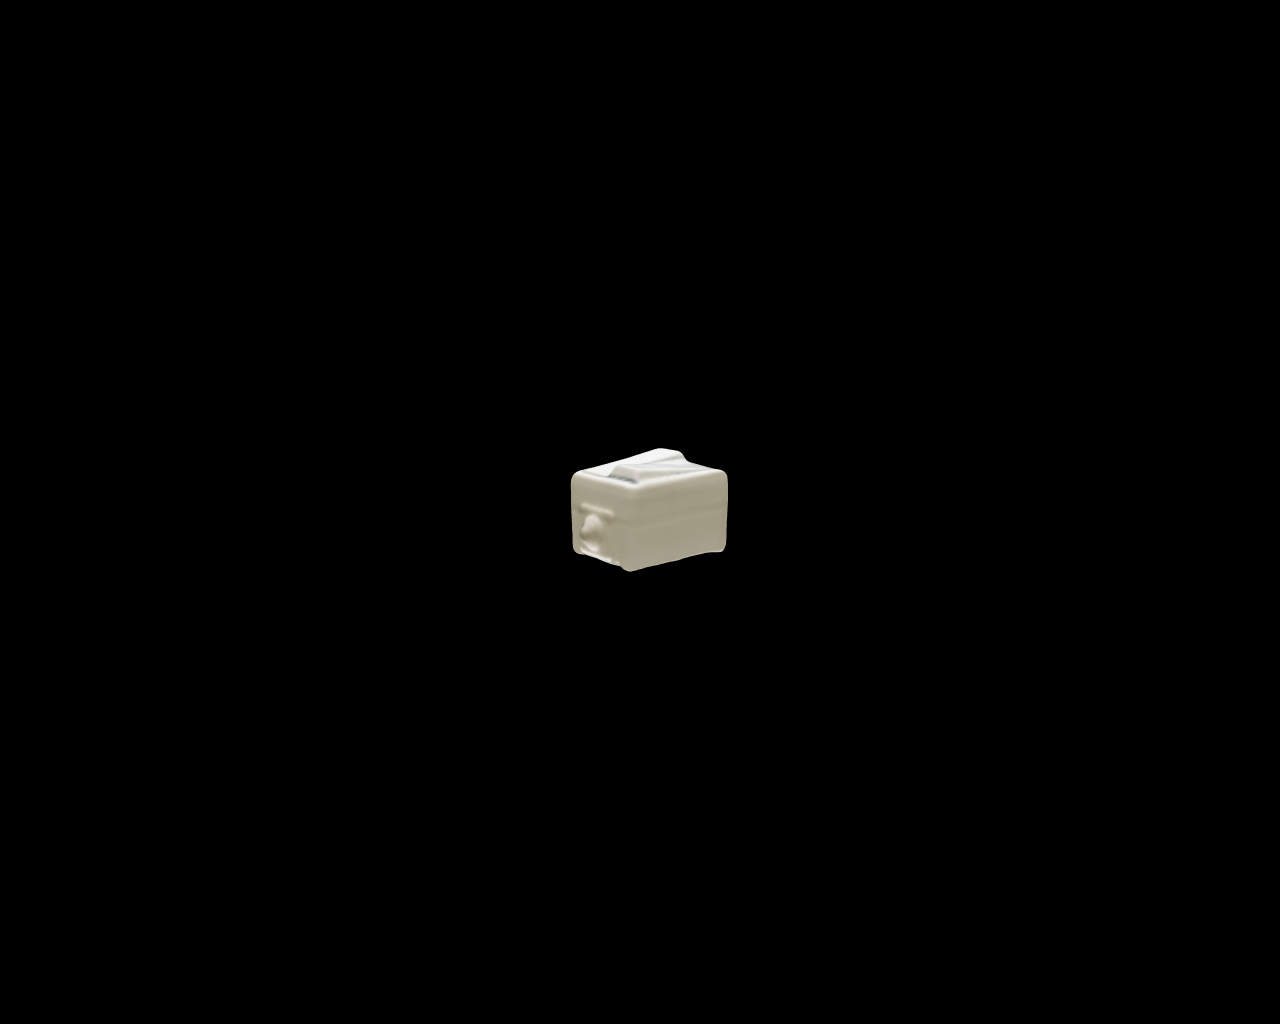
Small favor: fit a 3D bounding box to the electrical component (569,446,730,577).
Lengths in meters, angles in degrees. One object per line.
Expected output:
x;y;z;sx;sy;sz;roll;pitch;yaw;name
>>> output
0.001;-0.003;0.650;0.096;0.061;0.062;-11;18;-37;electrical component
